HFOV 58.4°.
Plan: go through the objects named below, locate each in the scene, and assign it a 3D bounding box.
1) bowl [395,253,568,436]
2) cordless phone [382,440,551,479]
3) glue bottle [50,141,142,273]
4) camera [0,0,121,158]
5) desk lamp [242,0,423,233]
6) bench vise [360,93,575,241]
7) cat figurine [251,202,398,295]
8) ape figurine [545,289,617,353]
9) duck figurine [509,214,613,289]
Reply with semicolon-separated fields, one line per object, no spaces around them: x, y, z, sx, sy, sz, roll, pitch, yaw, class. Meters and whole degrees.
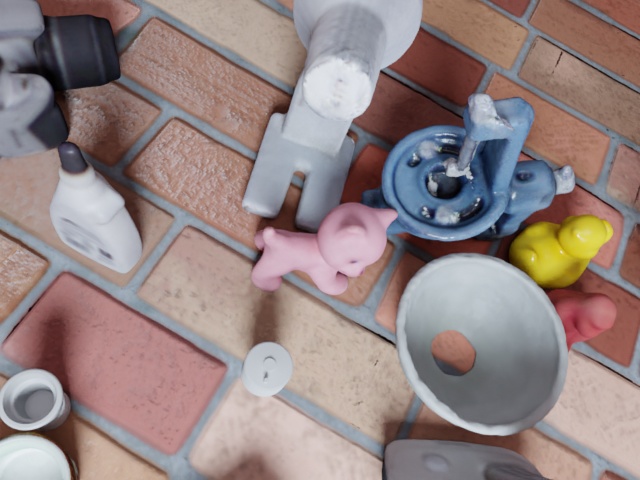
0.141;0.101;0.542;0.167;0.074;0.167;5;66;-11;bowl
0.135;0.197;0.437;0.148;0.185;0.094;6;66;-11;cordless phone
-0.187;-0.029;0.466;0.078;0.173;0.037;29;64;1;glue bottle
-0.265;-0.171;0.550;0.137;0.100;0.143;-13;70;-18;camera
0.013;-0.142;0.540;0.118;0.213;0.203;17;64;-5;desk lamp
0.155;-0.076;0.542;0.208;0.219;0.121;-21;73;-21;bench vise
0.005;0.002;0.529;0.128;0.117;0.067;2;66;-12;cat figurine
0.255;0.080;0.569;0.078;0.092;0.076;2;66;-12;ape figurine
0.260;0.005;0.606;0.105;0.086;0.077;-15;71;-19;duck figurine
